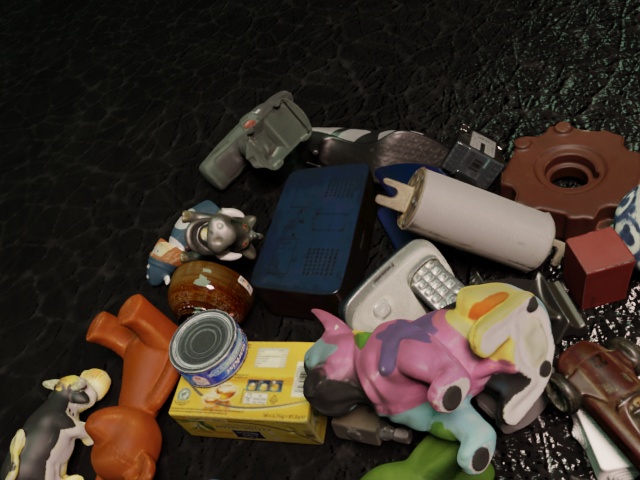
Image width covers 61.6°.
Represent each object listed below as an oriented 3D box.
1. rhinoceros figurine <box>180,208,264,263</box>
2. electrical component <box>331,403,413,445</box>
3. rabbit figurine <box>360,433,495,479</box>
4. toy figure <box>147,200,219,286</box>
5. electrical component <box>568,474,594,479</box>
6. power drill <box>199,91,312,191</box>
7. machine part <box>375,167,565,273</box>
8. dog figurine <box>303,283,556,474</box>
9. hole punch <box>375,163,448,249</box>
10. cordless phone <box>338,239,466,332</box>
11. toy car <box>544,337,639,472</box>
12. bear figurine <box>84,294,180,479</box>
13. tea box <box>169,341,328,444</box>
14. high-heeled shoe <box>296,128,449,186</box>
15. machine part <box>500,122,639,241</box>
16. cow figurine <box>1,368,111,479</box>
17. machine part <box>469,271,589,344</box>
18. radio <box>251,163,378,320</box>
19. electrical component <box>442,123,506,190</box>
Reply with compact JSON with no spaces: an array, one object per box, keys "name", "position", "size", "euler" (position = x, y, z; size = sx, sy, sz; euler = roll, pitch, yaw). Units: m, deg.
[{"name":"rhinoceros figurine","position":[-0.132,0.000,0.733],"size":[0.112,0.190,0.073],"euler":[6,86,0]},{"name":"electrical component","position":[0.056,0.184,0.575],"size":[0.102,0.045,0.078],"euler":[-4,36,24]},{"name":"rabbit figurine","position":[0.101,0.241,0.476],"size":[0.170,0.121,0.159],"euler":[9,49,45]},{"name":"toy figure","position":[-0.215,0.004,0.832],"size":[0.154,0.057,0.064],"euler":[-48,13,-20]},{"name":"electrical component","position":[0.244,0.275,0.429],"size":[0.115,0.058,0.134],"euler":[10,55,30]},{"name":"power drill","position":[-0.094,-0.179,0.886],"size":[0.232,0.086,0.207],"euler":[-48,28,-13]},{"name":"machine part","position":[0.183,-0.023,0.635],"size":[0.243,0.079,0.079],"euler":[18,53,-7]},{"name":"dog figurine","position":[0.084,0.106,0.520],"size":[0.191,0.108,0.219],"euler":[-42,29,-22]},{"name":"hole punch","position":[0.140,-0.051,0.729],"size":[0.116,0.092,0.142],"euler":[-21,44,-3]},{"name":"cordless phone","position":[0.127,0.103,0.615],"size":[0.146,0.088,0.184],"euler":[-41,68,-16]},{"name":"toy car","position":[0.278,0.163,0.443],"size":[0.089,0.053,0.202],"euler":[-21,45,-11]},{"name":"bear figurine","position":[-0.234,0.185,0.639],"size":[0.120,0.131,0.196],"euler":[-23,36,38]},{"name":"tea box","position":[-0.076,0.175,0.624],"size":[0.170,0.068,0.098],"euler":[-2,49,20]},{"name":"high-heeled shoe","position":[0.084,-0.141,0.859],"size":[0.249,0.086,0.145],"euler":[5,16,0]},{"name":"machine part","position":[0.326,-0.077,0.702],"size":[0.179,0.056,0.179],"euler":[-10,50,12]},{"name":"cow figurine","position":[-0.321,0.223,0.654],"size":[0.068,0.098,0.167],"euler":[-10,48,20]},{"name":"machine part","position":[0.227,0.071,0.591],"size":[0.139,0.039,0.084],"euler":[8,51,-17]},{"name":"radio","position":[-0.002,-0.002,0.748],"size":[0.131,0.073,0.230],"euler":[-1,49,21]},{"name":"electrical component","position":[0.209,-0.106,0.736],"size":[0.075,0.047,0.119],"euler":[30,38,5]}]
